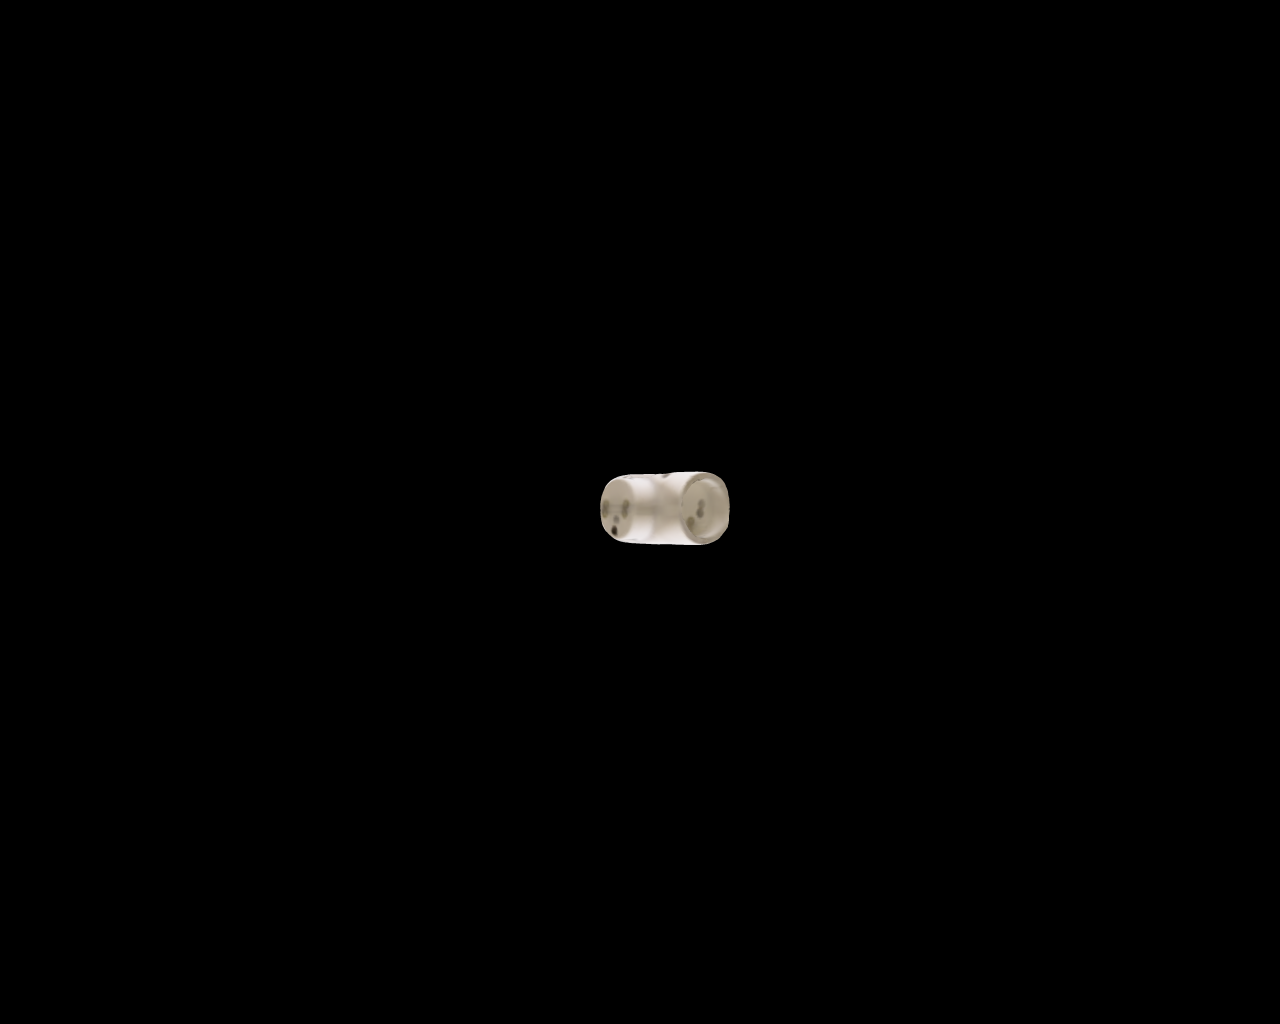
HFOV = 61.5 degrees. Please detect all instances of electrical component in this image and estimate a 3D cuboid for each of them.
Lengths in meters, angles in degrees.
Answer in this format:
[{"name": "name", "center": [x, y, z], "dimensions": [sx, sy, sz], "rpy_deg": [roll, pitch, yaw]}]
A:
[{"name": "electrical component", "center": [0.001, -0.003, 0.650], "dimensions": [0.079, 0.044, 0.077], "rpy_deg": [0, 0, -39]}]
